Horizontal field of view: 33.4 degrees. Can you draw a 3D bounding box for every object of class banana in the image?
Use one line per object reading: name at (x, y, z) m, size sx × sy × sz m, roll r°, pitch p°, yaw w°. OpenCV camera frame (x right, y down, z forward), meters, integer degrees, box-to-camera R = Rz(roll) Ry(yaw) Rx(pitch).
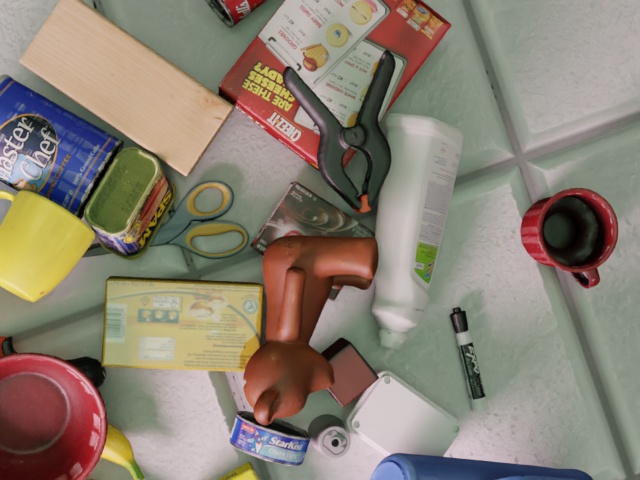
banana at (-0.287, 0.224, 1.143) m, size 0.197 × 0.037 × 0.069 m, roll 0°, pitch 64°, yaw -4°

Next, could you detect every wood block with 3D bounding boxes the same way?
wood block at (-0.201, -0.164, 1.136) m, size 0.206 × 0.090 × 0.091 m, roll 34°, pitch 92°, yaw -6°

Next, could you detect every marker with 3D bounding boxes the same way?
marker at (0.170, 0.136, 1.219) m, size 0.020 × 0.020 × 0.121 m, roll -14°, pitch 91°, yaw -7°

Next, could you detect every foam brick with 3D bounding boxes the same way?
foam brick at (0.024, 0.144, 1.171) m, size 0.051 × 0.078 × 0.053 m, roll -39°, pitch 92°, yaw -6°

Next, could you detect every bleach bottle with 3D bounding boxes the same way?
bleach bottle at (0.096, -0.006, 1.173) m, size 0.068 × 0.102 × 0.251 m, roll 10°, pitch 89°, yaw 34°

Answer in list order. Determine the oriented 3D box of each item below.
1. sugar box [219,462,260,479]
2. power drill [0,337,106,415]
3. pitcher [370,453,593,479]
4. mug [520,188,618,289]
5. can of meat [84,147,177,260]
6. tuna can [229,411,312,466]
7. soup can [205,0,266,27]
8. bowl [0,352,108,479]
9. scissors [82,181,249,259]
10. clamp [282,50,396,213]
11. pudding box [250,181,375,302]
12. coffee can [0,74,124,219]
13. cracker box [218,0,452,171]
sugar box at (-0.074, 0.345, 1.171) m, size 0.093 × 0.048 × 0.176 m, roll -29°, pitch 92°, yaw -7°
power drill at (-0.337, 0.098, 1.135) m, size 0.184 × 0.057 × 0.187 m, roll -15°, pitch 90°, yaw -11°
pitcher at (0.178, 0.289, 1.123) m, size 0.242 × 0.145 × 0.149 m, roll 14°, pitch 98°, yaw -23°
mug at (0.281, 0.000, 1.203) m, size 0.093 × 0.081 × 0.117 m, roll -28°, pitch 93°, yaw -7°
can of meat at (-0.201, -0.039, 1.130) m, size 0.057 × 0.084 × 0.102 m, roll 25°, pitch 76°, yaw 9°
tuna can at (-0.054, 0.215, 1.155) m, size 0.086 × 0.086 × 0.034 m, roll 18°, pitch 88°, yaw -7°
soup can at (-0.078, -0.291, 1.168) m, size 0.102 × 0.068 × 0.068 m, roll -39°, pitch 94°, yaw -7°
bowl at (-0.300, 0.186, 1.088) m, size 0.162 × 0.055 × 0.162 m, roll -3°, pitch 101°, yaw -15°
scissors at (-0.178, -0.021, 1.178) m, size 0.201 × 0.016 × 0.096 m, roll 3°, pitch 87°, yaw -7°
clamp at (0.040, -0.117, 1.125) m, size 0.120 × 0.039 × 0.171 m, roll -18°, pitch 97°, yaw -1°
pudding box at (-0.008, 0.001, 1.187) m, size 0.113 × 0.039 × 0.090 m, roll 33°, pitch 86°, yaw -5°
coffee can at (-0.293, -0.095, 1.120) m, size 0.140 × 0.103 × 0.103 m, roll 30°, pitch 86°, yaw -6°
cracker box at (0.014, -0.199, 1.177) m, size 0.164 × 0.072 × 0.213 m, roll 37°, pitch 86°, yaw -5°
